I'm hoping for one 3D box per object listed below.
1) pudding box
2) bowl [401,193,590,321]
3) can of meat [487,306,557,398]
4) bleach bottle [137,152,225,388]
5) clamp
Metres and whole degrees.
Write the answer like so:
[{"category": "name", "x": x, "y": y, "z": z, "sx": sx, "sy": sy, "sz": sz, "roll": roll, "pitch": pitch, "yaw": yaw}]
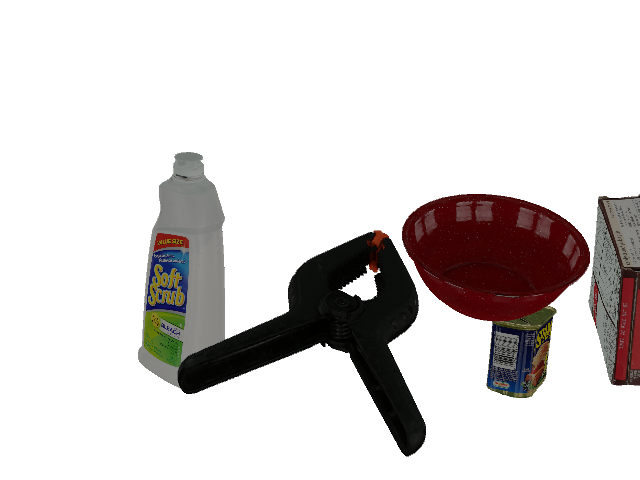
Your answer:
[{"category": "pudding box", "x": 0.210, "y": 0.031, "z": 0.724, "sx": 0.039, "sy": 0.090, "sz": 0.113, "roll": 0, "pitch": 27, "yaw": 4}, {"category": "bowl", "x": 0.149, "y": 0.022, "z": 0.932, "sx": 0.162, "sy": 0.055, "sz": 0.162, "roll": 2, "pitch": 33, "yaw": -2}, {"category": "can of meat", "x": 0.223, "y": 0.120, "z": 1.188, "sx": 0.058, "sy": 0.084, "sz": 0.102, "roll": 9, "pitch": 13, "yaw": 24}, {"category": "bleach bottle", "x": -0.144, "y": 0.027, "z": 1.120, "sx": 0.103, "sy": 0.251, "sz": 0.067, "roll": 25, "pitch": 32, "yaw": 38}, {"category": "clamp", "x": 0.022, "y": 0.062, "z": 0.739, "sx": 0.165, "sy": 0.036, "sz": 0.209, "roll": 19, "pitch": 37, "yaw": 18}]
